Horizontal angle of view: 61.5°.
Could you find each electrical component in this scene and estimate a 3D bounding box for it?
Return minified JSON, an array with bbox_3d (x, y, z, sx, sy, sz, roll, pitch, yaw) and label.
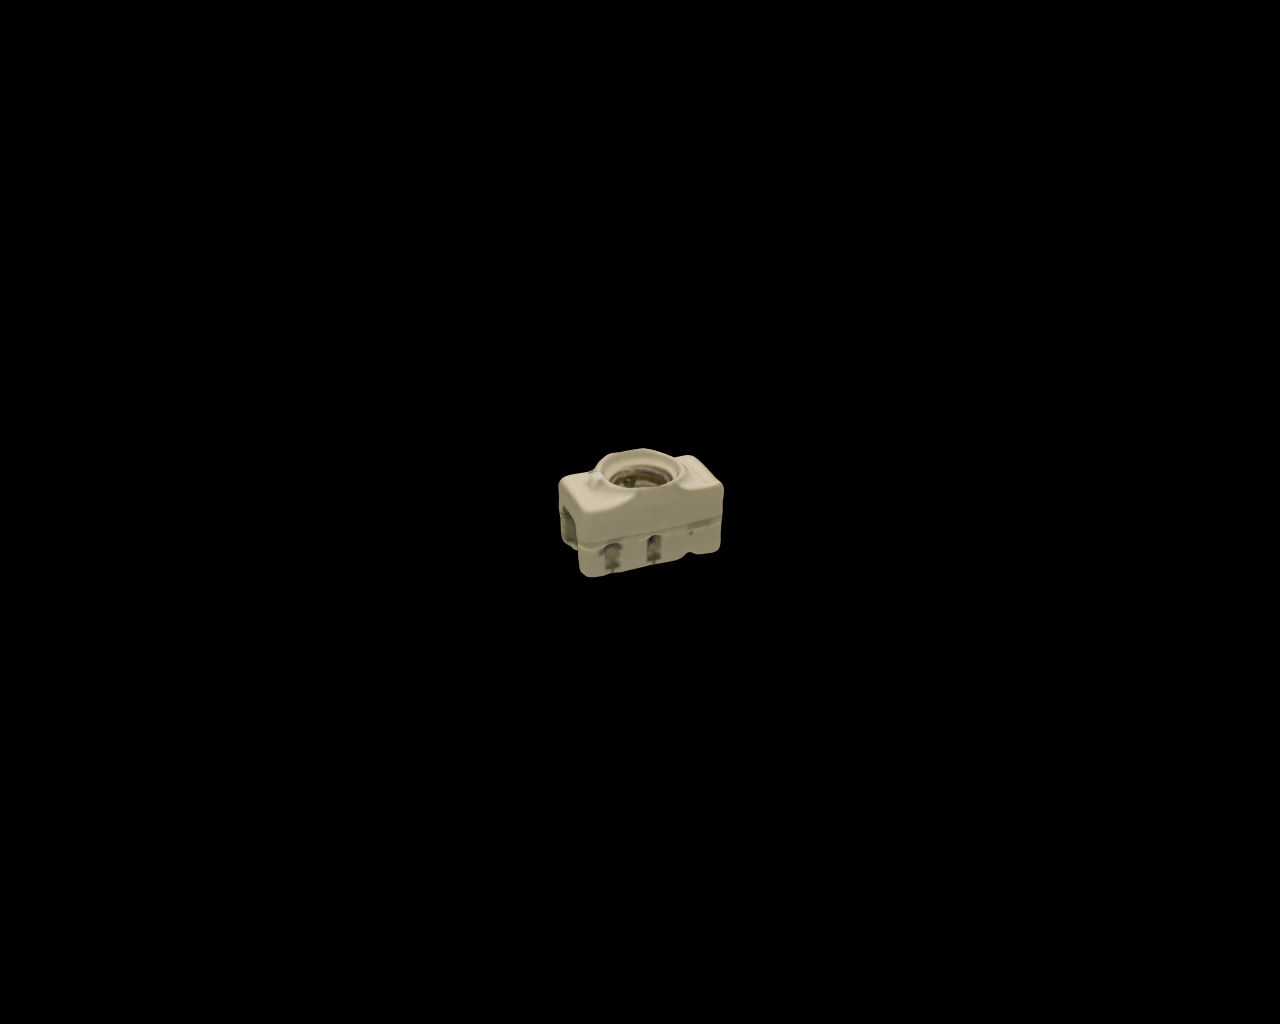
[{"bbox_3d":[0.001,-0.003,0.650,0.090,0.055,0.050,-11,32,-18],"label":"electrical component"}]
